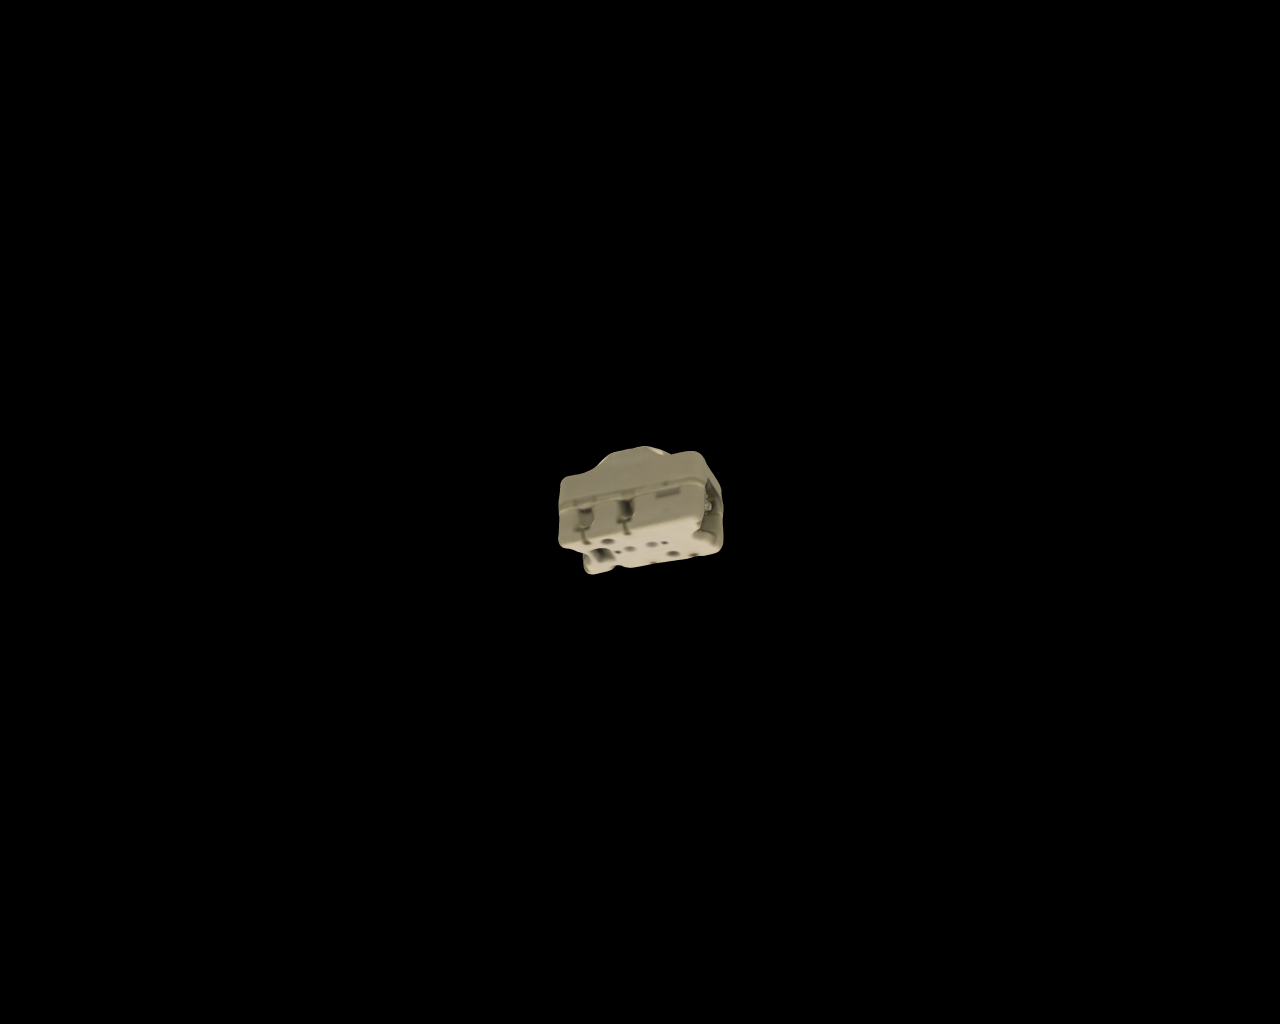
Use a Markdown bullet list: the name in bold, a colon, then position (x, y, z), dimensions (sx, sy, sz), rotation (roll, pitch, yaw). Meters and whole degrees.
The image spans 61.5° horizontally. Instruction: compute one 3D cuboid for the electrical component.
- **electrical component**: position (0.001, -0.003, 0.650), dimensions (0.089, 0.056, 0.050), rotation (-11, -32, 18)
